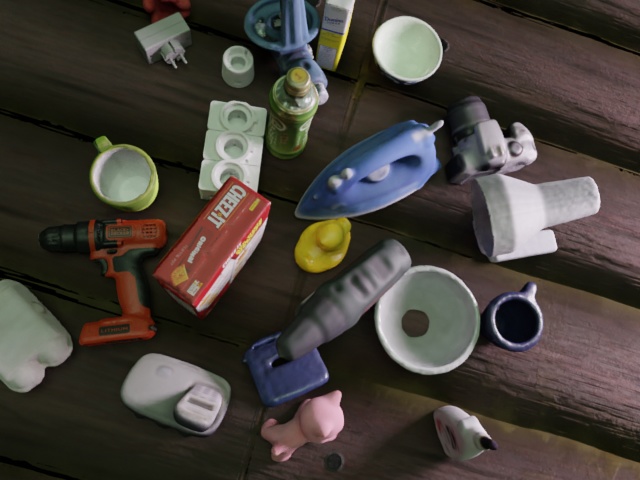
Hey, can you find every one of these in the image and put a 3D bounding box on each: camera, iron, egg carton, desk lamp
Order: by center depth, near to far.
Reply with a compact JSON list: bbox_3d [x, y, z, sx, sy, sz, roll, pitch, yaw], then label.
[{"bbox_3d":[-0.430,0.133,0.810,0.150,0.069,0.107,43,75,3],"label":"egg carton"},{"bbox_3d":[0.313,-0.038,0.889,0.203,0.213,0.118,-9,79,-10],"label":"desk lamp"},{"bbox_3d":[0.079,-0.112,0.907,0.258,0.141,0.118,-29,83,-14],"label":"iron"},{"bbox_3d":[0.281,-0.179,0.974,0.143,0.100,0.137,-13,80,-11],"label":"camera"}]

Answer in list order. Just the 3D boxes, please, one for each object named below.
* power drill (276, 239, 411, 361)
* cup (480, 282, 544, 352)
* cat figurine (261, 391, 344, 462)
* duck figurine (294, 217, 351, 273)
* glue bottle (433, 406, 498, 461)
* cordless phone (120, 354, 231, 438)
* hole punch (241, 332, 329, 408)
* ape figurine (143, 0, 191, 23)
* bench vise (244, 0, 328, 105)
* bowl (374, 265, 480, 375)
[{"bbox_3d":[0.024,0.093,0.817,0.230,0.208,0.075,-40,86,-15],"label":"power drill"},{"bbox_3d":[0.297,0.121,0.912,0.091,0.095,0.118,32,75,0],"label":"cup"},{"bbox_3d":[-0.018,0.269,0.818,0.128,0.117,0.067,-29,83,-14],"label":"cat figurine"},{"bbox_3d":[0.008,0.003,0.898,0.105,0.086,0.077,-41,86,-15],"label":"duck figurine"},{"bbox_3d":[0.213,0.283,0.822,0.037,0.173,0.078,-18,80,-12],"label":"glue bottle"},{"bbox_3d":[-0.196,0.211,0.769,0.147,0.185,0.094,19,75,-4],"label":"cordless phone"},{"bbox_3d":[-0.053,0.186,0.845,0.109,0.091,0.101,-22,81,-13],"label":"hole punch"},{"bbox_3d":[-0.252,-0.404,0.947,0.078,0.092,0.076,20,75,-4],"label":"ape figurine"},{"bbox_3d":[-0.032,-0.326,0.897,0.207,0.219,0.121,45,75,3],"label":"bench vise"},{"bbox_3d":[0.159,0.127,0.899,0.167,0.074,0.167,2,77,-8],"label":"bowl"}]
